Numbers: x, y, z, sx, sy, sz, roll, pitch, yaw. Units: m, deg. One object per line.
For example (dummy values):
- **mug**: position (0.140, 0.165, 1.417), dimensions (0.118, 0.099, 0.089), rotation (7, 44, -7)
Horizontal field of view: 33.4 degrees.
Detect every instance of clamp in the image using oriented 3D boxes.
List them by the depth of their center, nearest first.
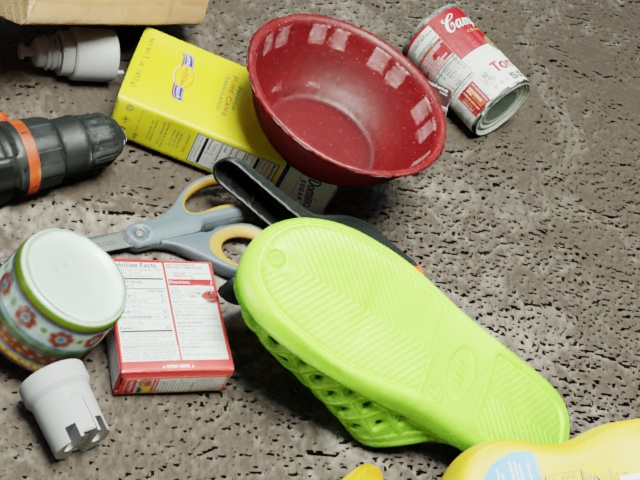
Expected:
- **clamp**: position (-0.005, 0.001, 0.762), dimensions (0.171, 0.039, 0.120), rotation (11, 55, -35)

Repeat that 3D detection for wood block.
- **wood block**: position (-0.168, -0.213, 0.785), dimensions (0.090, 0.091, 0.205), rotation (27, 21, 22)

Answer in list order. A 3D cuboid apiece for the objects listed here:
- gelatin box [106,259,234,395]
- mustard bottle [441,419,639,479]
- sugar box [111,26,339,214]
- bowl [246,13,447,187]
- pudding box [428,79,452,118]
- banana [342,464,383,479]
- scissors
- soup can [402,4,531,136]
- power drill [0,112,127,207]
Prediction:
- **gelatin box**: position (-0.101, 0.055, 0.688), dimensions (0.073, 0.030, 0.089), rotation (1, 51, -24)
- **mustard bottle**: position (0.131, 0.171, 0.665), dimensions (0.191, 0.058, 0.096), rotation (-6, 81, -12)
- **sugar box**: position (-0.066, -0.092, 0.821), dimensions (0.176, 0.048, 0.093), rotation (19, 46, -10)
- **bowl**: position (0.011, -0.093, 0.793), dimensions (0.162, 0.055, 0.162), rotation (16, 47, -18)
- **pudding box**: position (0.050, -0.116, 0.903), dimensions (0.113, 0.039, 0.090), rotation (26, 41, -6)
- **banana**: position (-0.031, 0.180, 0.609), dimensions (0.197, 0.037, 0.070), rotation (-9, 58, -33)
- **scissors**: position (-0.108, 0.010, 0.733), dimensions (0.201, 0.016, 0.096), rotation (-29, 71, -38)
- **soup can**: position (0.131, -0.152, 0.957), dimensions (0.068, 0.069, 0.102), rotation (-24, 66, -39)
- **power drill**: position (-0.248, -0.104, 0.730), dimensions (0.184, 0.057, 0.188), rotation (-17, 62, -36)
